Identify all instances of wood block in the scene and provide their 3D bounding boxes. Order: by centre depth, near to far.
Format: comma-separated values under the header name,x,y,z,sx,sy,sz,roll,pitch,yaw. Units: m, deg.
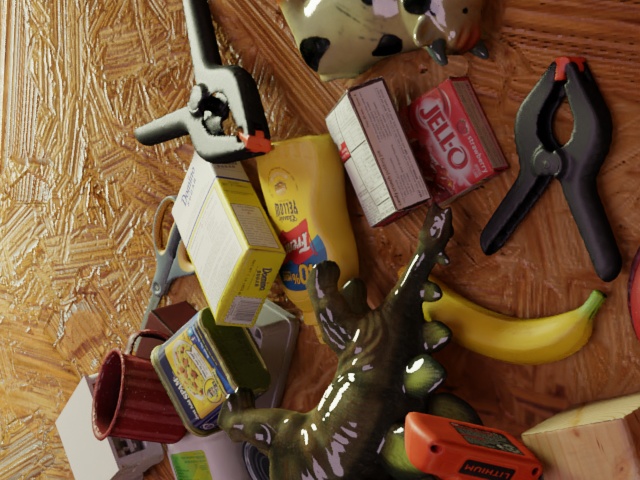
name,x,y,z,sx,sy,sz,roll,pitch,yaw
wood block,0.238,0.226,0.797,0.090,0.090,0.206,-21,85,42

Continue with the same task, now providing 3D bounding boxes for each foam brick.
name,x,y,z,sx,sy,sz,roll,pitch,yaw
foam brick,-0.159,0.115,1.147,0.053,0.051,0.078,40,123,27

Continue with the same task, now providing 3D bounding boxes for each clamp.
name,x,y,z,sx,sy,sz,roll,pitch,yaw
clamp,0.176,-0.055,0.830,0.120,0.039,0.171,2,95,35
clamp,-0.112,-0.125,1.028,0.210,0.036,0.165,50,121,42

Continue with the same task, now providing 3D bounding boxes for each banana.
name,x,y,z,sx,sy,sz,roll,pitch,yaw
banana,0.145,0.065,0.884,0.198,0.037,0.069,7,87,39

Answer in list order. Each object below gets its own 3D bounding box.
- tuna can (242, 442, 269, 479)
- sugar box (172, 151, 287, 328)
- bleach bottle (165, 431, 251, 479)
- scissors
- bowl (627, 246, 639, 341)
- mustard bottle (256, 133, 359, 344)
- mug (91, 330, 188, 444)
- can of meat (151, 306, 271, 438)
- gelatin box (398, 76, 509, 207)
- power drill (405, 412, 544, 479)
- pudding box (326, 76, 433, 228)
name,x,y,z,sx,sy,sz,roll,pitch,yaw
tuna can,-0.039,0.223,1.061,0.086,0.033,0.086,30,133,38
sugar box,-0.091,-0.008,1.026,0.093,0.048,0.176,-64,32,30
bleach bottle,-0.090,0.308,1.119,0.103,0.067,0.251,-16,90,47
scissors,-0.159,0.052,1.159,0.096,0.016,0.202,26,115,35
bowl,0.281,0.050,0.748,0.162,0.055,0.162,10,106,39
mustard bottle,-0.007,0.001,0.986,0.096,0.058,0.191,-6,95,51
mug,-0.175,0.149,1.077,0.093,0.081,0.117,-19,61,60
can of meat,-0.103,0.123,1.018,0.084,0.057,0.102,-42,71,36
gelatin box,0.106,-0.081,0.890,0.073,0.030,0.089,-31,78,41
power drill,0.069,0.223,0.779,0.057,0.184,0.188,44,117,62
pudding box,0.049,-0.072,0.906,0.113,0.039,0.090,66,166,3
